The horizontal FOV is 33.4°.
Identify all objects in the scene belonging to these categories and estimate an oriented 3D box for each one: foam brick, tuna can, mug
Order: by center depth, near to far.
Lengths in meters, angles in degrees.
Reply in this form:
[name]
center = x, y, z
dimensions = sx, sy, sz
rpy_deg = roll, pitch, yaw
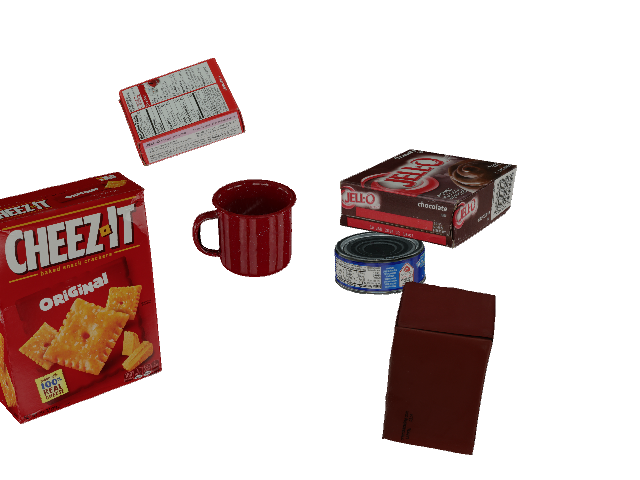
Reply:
[foam brick]
center = 0.065, 0.070, 0.591
dimensions = 0.053, 0.078, 0.051
rpy_deg = 9, 29, 8
[tuna can]
center = 0.055, 0.019, 0.998
dimensions = 0.086, 0.034, 0.086
rpy_deg = -2, 19, 1
[mug]
center = -0.085, -0.011, 1.192
dimensions = 0.117, 0.081, 0.093
rpy_deg = -8, 30, -15

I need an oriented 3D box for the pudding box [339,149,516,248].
[pudding box]
center = 0.079, -0.033, 0.769
dimensions = 0.090, 0.039, 0.113
rpy_deg = 13, 20, 28

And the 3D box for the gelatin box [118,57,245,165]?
[gelatin box]
center = -0.116, -0.106, 0.882
dimensions = 0.089, 0.073, 0.030
rpy_deg = -21, -41, -7

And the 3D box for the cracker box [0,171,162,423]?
[cracker box]
center = -0.251, 0.056, 1.072
dimensions = 0.163, 0.214, 0.072
rpy_deg = -17, 28, -32
